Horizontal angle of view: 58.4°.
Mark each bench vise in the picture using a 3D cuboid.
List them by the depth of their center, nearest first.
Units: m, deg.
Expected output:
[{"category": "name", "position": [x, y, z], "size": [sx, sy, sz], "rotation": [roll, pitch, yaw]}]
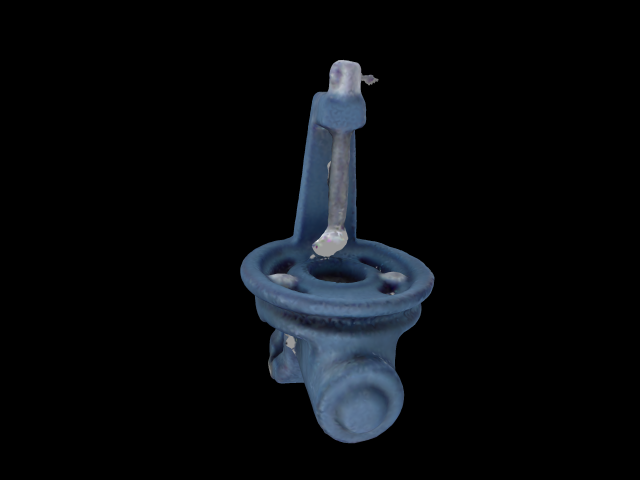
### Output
[{"category": "bench vise", "position": [-0.007, 0.002, 0.394], "size": [0.122, 0.220, 0.206], "rotation": [-1, 3, -29]}]
